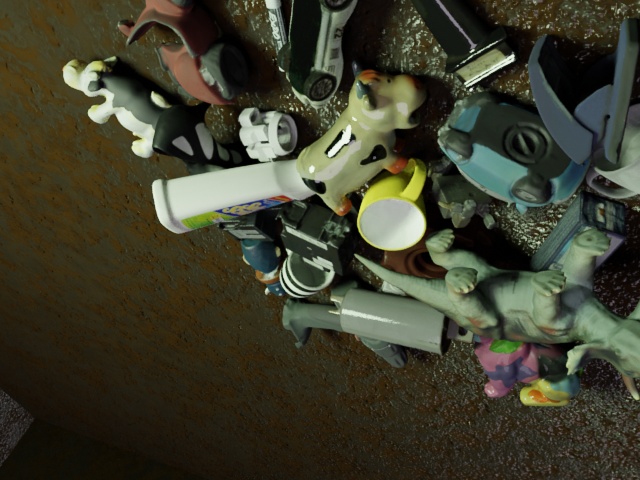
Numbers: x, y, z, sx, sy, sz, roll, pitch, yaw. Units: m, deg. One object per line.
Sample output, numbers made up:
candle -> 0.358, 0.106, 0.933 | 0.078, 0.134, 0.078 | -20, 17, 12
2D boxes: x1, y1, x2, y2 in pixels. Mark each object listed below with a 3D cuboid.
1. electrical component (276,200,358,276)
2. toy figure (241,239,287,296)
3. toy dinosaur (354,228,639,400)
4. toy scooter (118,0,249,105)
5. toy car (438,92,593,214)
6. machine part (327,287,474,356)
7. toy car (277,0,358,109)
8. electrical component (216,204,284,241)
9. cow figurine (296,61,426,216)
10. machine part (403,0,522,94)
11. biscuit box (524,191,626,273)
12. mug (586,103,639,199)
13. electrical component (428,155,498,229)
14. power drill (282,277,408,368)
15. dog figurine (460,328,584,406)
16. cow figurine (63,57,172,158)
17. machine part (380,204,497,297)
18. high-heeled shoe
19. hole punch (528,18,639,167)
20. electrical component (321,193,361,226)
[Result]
electrical component -> -0.002, -0.003, 0.843 | 0.115, 0.058, 0.134 | 27, 160, 17
toy figure -> -0.093, 0.045, 0.978 | 0.064, 0.058, 0.154 | 9, 145, 29
toy dinosaur -> 0.251, 0.084, 0.698 | 0.405, 0.131, 0.192 | 8, 136, 40
toy scooter -> -0.179, -0.244, 0.671 | 0.135, 0.075, 0.183 | -6, 130, 33
toy car -> 0.214, -0.091, 0.618 | 0.162, 0.109, 0.102 | 25, 161, 13
machine part -> 0.121, 0.126, 0.852 | 0.244, 0.079, 0.079 | 9, 140, 27
toy car -> -0.002, -0.235, 0.587 | 0.074, 0.056, 0.201 | 52, 151, 26
electrical component -> -0.100, -0.030, 0.883 | 0.119, 0.048, 0.074 | 1, 160, 21
cow figurine -> 0.048, -0.130, 0.663 | 0.127, 0.085, 0.195 | 33, 125, -28
machine part -> 0.142, -0.218, 0.559 | 0.138, 0.039, 0.084 | 39, 148, -20
biscuit box -> 0.329, 0.029, 0.724 | 0.059, 0.063, 0.202 | 20, 143, 6
mug -> 0.353, -0.077, 0.574 | 0.107, 0.081, 0.109 | 24, 138, -12
electrical component -> 0.177, -0.060, 0.682 | 0.078, 0.102, 0.045 | -4, 142, -4
power drill -> 0.043, 0.170, 1.033 | 0.208, 0.086, 0.231 | 0, 134, 34
dog figurine -> 0.313, 0.159, 0.853 | 0.192, 0.108, 0.219 | 2, 134, 28
cow figurine -> -0.284, -0.206, 0.778 | 0.098, 0.068, 0.167 | -27, 123, 39
machine part -> 0.176, 0.024, 0.808 | 0.179, 0.056, 0.179 | 14, 140, 12
high-heeled shoe -> -0.181, -0.098, 0.785 | 0.086, 0.145, 0.248 | 17, 140, 12
hole punch -> 0.251, -0.140, 0.518 | 0.092, 0.142, 0.115 | 3, 123, 24
electrical component -> 0.033, -0.047, 0.829 | 0.063, 0.021, 0.094 | -10, 131, 38
